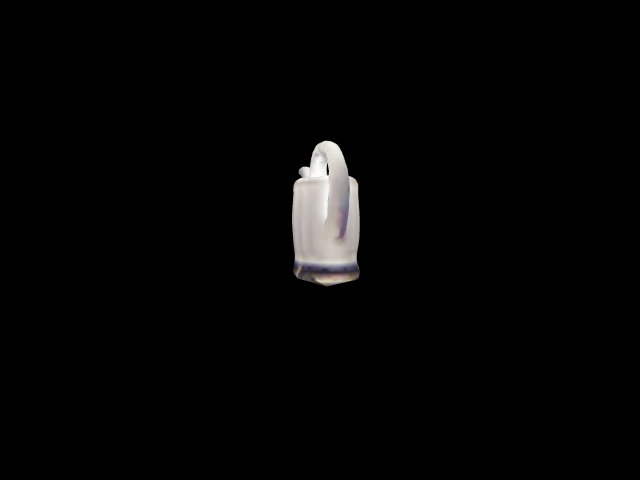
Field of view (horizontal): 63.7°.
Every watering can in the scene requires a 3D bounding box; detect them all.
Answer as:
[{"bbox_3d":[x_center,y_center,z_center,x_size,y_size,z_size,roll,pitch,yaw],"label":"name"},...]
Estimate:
[{"bbox_3d":[0.003,-0.043,0.850,0.104,0.224,0.348,0,2,-9],"label":"watering can"}]
